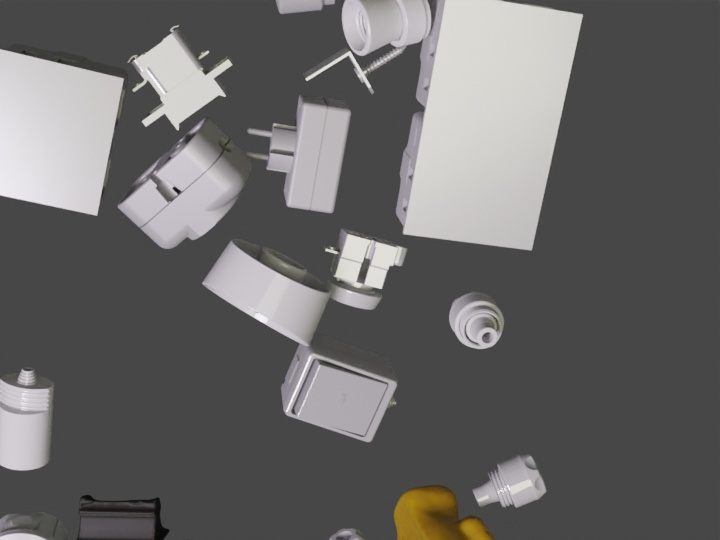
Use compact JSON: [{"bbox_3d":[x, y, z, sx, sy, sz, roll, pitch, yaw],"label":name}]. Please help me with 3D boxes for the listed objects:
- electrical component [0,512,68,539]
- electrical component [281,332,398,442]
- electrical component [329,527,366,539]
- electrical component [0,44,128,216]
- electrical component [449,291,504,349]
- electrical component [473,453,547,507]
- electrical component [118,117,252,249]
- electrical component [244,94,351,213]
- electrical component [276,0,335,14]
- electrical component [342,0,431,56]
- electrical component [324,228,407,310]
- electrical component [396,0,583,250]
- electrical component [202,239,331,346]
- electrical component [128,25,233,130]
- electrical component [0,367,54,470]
[{"bbox_3d":[-0.289,0.251,0.927,0.080,0.051,0.080,-2,108,-7],"label":"electrical component"},{"bbox_3d":[-0.012,0.101,0.908,0.096,0.061,0.061,20,104,-13],"label":"electrical component"},{"bbox_3d":[-0.005,0.266,0.977,0.035,0.035,0.061,-19,111,-1],"label":"electrical component"},{"bbox_3d":[-0.277,-0.118,0.805,0.186,0.060,0.105,12,106,-11],"label":"electrical component"},{"bbox_3d":[0.100,0.046,0.904,0.043,0.062,0.043,-2,108,-6],"label":"electrical component"},{"bbox_3d":[0.133,0.193,0.966,0.062,0.043,0.043,-23,109,2],"label":"electrical component"},{"bbox_3d":[-0.132,-0.064,0.834,0.095,0.053,0.059,-37,109,25],"label":"electrical component"},{"bbox_3d":[-0.053,-0.095,0.847,0.076,0.047,0.083,8,107,-9],"label":"electrical component"},{"bbox_3d":[-0.032,-0.217,0.814,0.078,0.040,0.040,-7,108,-5],"label":"electrical component"},{"bbox_3d":[0.020,-0.191,0.820,0.055,0.045,0.045,-18,110,-23],"label":"electrical component"},{"bbox_3d":[0.000,0.000,0.886,0.066,0.048,0.055,15,98,-11],"label":"electrical component"},{"bbox_3d":[0.097,-0.119,0.851,0.105,0.060,0.186,7,107,-9],"label":"electrical component"},{"bbox_3d":[-0.074,0.019,0.858,0.099,0.099,0.064,27,97,-14],"label":"electrical component"},{"bbox_3d":[-0.139,-0.148,0.822,0.081,0.042,0.063,-34,107,4],"label":"electrical component"},{"bbox_3d":[-0.277,0.119,0.890,0.043,0.043,0.081,5,107,-9],"label":"electrical component"}]
